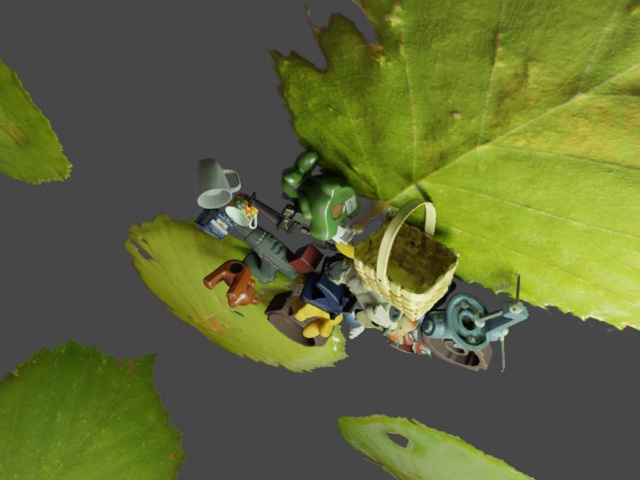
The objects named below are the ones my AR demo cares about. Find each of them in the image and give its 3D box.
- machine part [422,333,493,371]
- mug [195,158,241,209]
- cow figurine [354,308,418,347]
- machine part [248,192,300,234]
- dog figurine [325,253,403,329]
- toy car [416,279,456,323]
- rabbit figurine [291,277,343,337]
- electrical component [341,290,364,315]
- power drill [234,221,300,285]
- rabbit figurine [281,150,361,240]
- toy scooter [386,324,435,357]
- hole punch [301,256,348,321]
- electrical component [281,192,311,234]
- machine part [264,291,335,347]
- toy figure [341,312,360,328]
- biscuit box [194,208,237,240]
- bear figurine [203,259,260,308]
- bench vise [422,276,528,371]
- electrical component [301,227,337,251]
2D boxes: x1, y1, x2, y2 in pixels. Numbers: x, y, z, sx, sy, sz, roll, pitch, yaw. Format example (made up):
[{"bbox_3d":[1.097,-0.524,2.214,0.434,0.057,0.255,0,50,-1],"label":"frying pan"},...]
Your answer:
[{"bbox_3d":[0.344,0.256,1.342,0.179,0.056,0.179,26,153,14],"label":"machine part"},{"bbox_3d":[-0.250,-0.144,1.284,0.080,0.110,0.107,84,168,-65],"label":"mug"},{"bbox_3d":[0.164,0.194,1.355,0.195,0.127,0.085,0,141,50],"label":"cow figurine"},{"bbox_3d":[-0.118,-0.064,1.331,0.139,0.039,0.084,35,158,-6],"label":"machine part"},{"bbox_3d":[0.102,0.121,1.290,0.191,0.121,0.172,6,101,46],"label":"dog figurine"},{"bbox_3d":[0.229,0.112,1.200,0.103,0.109,0.161,51,170,20],"label":"toy car"},{"bbox_3d":[0.008,0.197,1.528,0.122,0.162,0.173,-12,147,38],"label":"rabbit figurine"},{"bbox_3d":[0.104,0.149,1.354,0.075,0.119,0.047,-1,137,44],"label":"electrical component"},{"bbox_3d":[-0.163,0.038,1.513,0.232,0.086,0.207,35,146,-4],"label":"power drill"},{"bbox_3d":[-0.025,-0.100,1.096,0.170,0.121,0.158,32,164,35],"label":"rabbit figurine"},{"bbox_3d":[0.227,0.251,1.440,0.135,0.075,0.183,12,151,35],"label":"toy scooter"},{"bbox_3d":[0.027,0.119,1.385,0.116,0.142,0.092,29,130,-9],"label":"hole punch"},{"bbox_3d":[-0.038,-0.057,1.172,0.102,0.078,0.045,14,137,-20],"label":"electrical component"},{"bbox_3d":[-0.070,0.263,1.756,0.201,0.087,0.201,41,151,-18],"label":"machine part"},{"bbox_3d":[0.079,0.186,1.505,0.154,0.064,0.058,65,177,-37],"label":"toy figure"},{"bbox_3d":[-0.286,-0.047,1.450,0.062,0.059,0.203,42,170,-19],"label":"biscuit box"},{"bbox_3d":[-0.249,0.146,1.553,0.120,0.132,0.195,27,144,15],"label":"bear figurine"},{"bbox_3d":[0.344,0.172,1.115,0.223,0.129,0.240,19,150,-20],"label":"bench vise"},{"bbox_3d":[-0.003,-0.004,1.323,0.094,0.021,0.063,19,150,23],"label":"electrical component"}]
